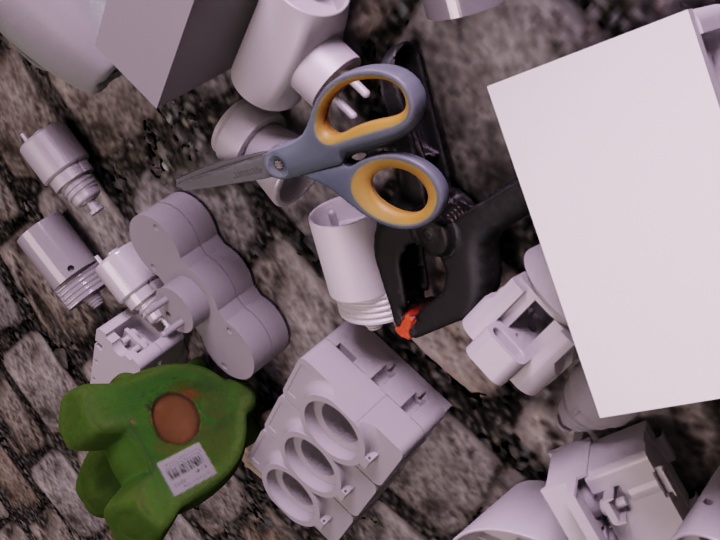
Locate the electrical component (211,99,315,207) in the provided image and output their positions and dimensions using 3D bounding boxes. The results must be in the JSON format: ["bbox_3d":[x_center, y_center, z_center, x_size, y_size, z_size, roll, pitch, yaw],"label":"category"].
[{"bbox_3d":[-0.055,-0.071,0.642,0.055,0.045,0.045,39,140,18],"label":"electrical component"}]

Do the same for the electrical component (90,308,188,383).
[{"bbox_3d":[-0.178,0.072,0.871,0.050,0.056,0.089,40,141,15],"label":"electrical component"}]

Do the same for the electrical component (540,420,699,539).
[{"bbox_3d":[0.156,0.147,0.581,0.063,0.078,0.121,-27,100,22],"label":"electrical component"}]

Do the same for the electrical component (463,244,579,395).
[{"bbox_3d":[0.095,0.022,0.546,0.058,0.078,0.057,48,120,13],"label":"electrical component"}]

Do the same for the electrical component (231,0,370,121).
[{"bbox_3d":[-0.026,-0.114,0.579,0.079,0.044,0.077,45,142,8],"label":"electrical component"}]

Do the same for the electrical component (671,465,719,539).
[{"bbox_3d":[0.200,0.130,0.518,0.079,0.077,0.043,33,138,22],"label":"electrical component"}]

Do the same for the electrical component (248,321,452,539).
[{"bbox_3d":[-0.014,0.115,0.735,0.089,0.062,0.150,43,141,12],"label":"electrical component"}]

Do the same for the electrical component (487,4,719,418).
[{"bbox_3d":[0.128,-0.024,0.453,0.089,0.062,0.150,-16,96,35],"label":"electrical component"}]

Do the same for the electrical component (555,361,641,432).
[{"bbox_3d":[0.128,0.065,0.568,0.040,0.040,0.078,45,142,8],"label":"electrical component"}]

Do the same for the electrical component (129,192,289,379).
[{"bbox_3d":[-0.117,0.019,0.753,0.138,0.074,0.052,55,142,-4],"label":"electrical component"}]

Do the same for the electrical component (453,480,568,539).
[{"bbox_3d":[0.111,0.179,0.657,0.099,0.064,0.099,26,136,29],"label":"electrical component"}]

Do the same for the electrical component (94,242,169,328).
[{"bbox_3d":[-0.169,0.013,0.828,0.078,0.040,0.040,52,142,0],"label":"electrical component"}]

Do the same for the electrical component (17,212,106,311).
[{"bbox_3d":[-0.239,-0.003,0.884,0.081,0.043,0.043,53,142,-1],"label":"electrical component"}]

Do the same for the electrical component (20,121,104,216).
[{"bbox_3d":[-0.221,-0.075,0.810,0.078,0.040,0.040,54,142,-3],"label":"electrical component"}]

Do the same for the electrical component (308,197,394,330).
[{"bbox_3d":[0.000,0.000,0.644,0.043,0.043,0.081,10,126,40],"label":"electrical component"}]
